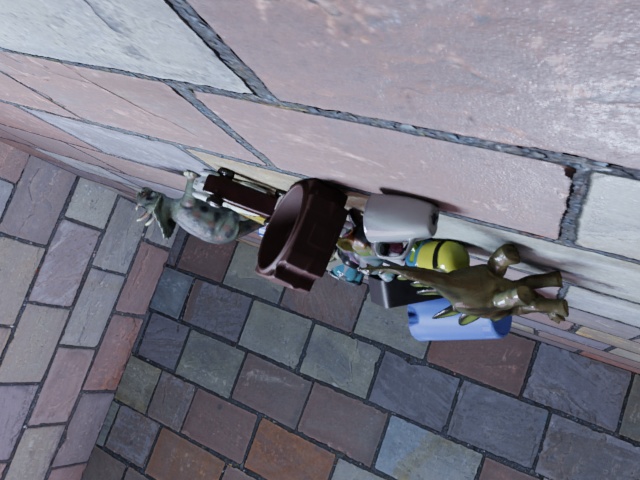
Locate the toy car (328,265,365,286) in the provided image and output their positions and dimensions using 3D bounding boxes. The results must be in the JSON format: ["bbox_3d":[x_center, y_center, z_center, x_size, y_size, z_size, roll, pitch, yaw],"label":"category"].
[{"bbox_3d":[0.098,0.053,1.546,0.109,0.102,0.162,28,-144,9],"label":"toy car"}]

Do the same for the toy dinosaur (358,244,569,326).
[{"bbox_3d":[0.290,0.094,0.980,0.471,0.105,0.198,22,146,-31],"label":"toy dinosaur"}]

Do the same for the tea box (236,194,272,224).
[{"bbox_3d":[-0.117,-0.067,1.371,0.098,0.068,0.169,14,170,42],"label":"tea box"}]

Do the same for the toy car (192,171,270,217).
[{"bbox_3d":[-0.212,-0.110,1.273,0.202,0.073,0.056,18,177,15],"label":"toy car"}]

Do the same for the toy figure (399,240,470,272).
[{"bbox_3d":[0.236,0.036,1.125,0.082,0.089,0.180,-6,-166,-20],"label":"toy figure"}]

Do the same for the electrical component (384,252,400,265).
[{"bbox_3d":[0.167,0.035,1.462,0.119,0.047,0.075,19,174,-2],"label":"electrical component"}]

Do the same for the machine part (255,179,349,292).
[{"bbox_3d":[-0.041,-0.010,1.020,0.087,0.201,0.201,24,173,-19],"label":"machine part"}]

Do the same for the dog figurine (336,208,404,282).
[{"bbox_3d":[0.087,0.002,1.198,0.192,0.108,0.219,18,170,38],"label":"dog figurine"}]

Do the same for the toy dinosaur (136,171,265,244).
[{"bbox_3d":[-0.300,-0.058,1.463,0.405,0.192,0.131,23,175,-17],"label":"toy dinosaur"}]

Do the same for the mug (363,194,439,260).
[{"bbox_3d":[0.131,-0.023,0.858,0.107,0.109,0.080,1,160,30],"label":"mug"}]

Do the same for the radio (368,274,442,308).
[{"bbox_3d":[0.241,0.110,1.340,0.230,0.073,0.131,-7,-177,-16],"label":"radio"}]

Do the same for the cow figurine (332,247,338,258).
[{"bbox_3d":[-0.043,-0.015,1.292,0.195,0.085,0.127,33,-149,-19],"label":"cow figurine"}]

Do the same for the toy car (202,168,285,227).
[{"bbox_3d":[-0.161,-0.091,1.201,0.202,0.089,0.053,19,170,-7],"label":"toy car"}]

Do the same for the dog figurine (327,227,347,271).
[{"bbox_3d":[-0.003,-0.008,1.490,0.172,0.121,0.191,28,-176,-31],"label":"dog figurine"}]
